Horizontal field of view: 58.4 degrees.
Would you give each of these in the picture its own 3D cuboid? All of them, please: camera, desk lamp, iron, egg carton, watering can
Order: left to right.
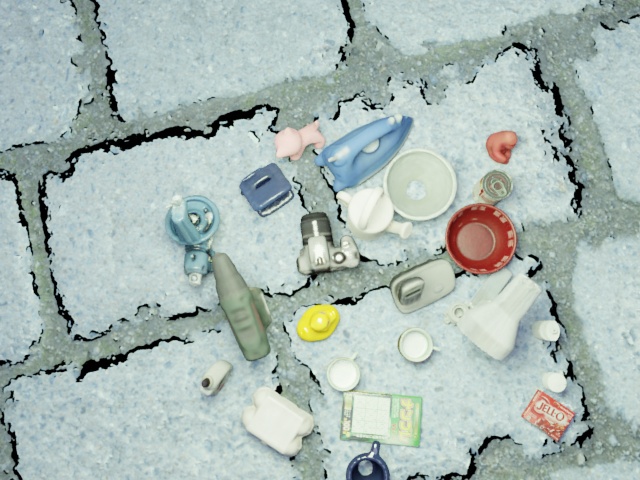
[{"bbox_3d":[-0.094,0.398,1.253,0.150,0.069,0.107,31,84,5],"label":"egg carton"},{"bbox_3d":[0.012,0.005,1.288,0.143,0.101,0.137,-9,82,0],"label":"camera"},{"bbox_3d":[0.114,-0.226,1.296,0.258,0.141,0.118,-36,83,-3],"label":"iron"},{"bbox_3d":[0.118,-0.060,1.247,0.172,0.194,0.101,8,82,3],"label":"watering can"},{"bbox_3d":[0.377,0.145,1.203,0.118,0.213,0.203,38,85,6],"label":"desk lamp"}]

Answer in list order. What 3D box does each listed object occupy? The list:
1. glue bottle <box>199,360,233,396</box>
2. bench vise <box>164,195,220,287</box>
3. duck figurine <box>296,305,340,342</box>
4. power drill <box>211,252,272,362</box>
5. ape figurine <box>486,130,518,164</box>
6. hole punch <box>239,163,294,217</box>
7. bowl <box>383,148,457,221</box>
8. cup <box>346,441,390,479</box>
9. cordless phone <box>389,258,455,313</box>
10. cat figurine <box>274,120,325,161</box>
[{"bbox_3d":[-0.228,0.298,1.218,0.037,0.173,0.078,25,84,5],"label":"glue bottle"},{"bbox_3d":[-0.267,-0.012,1.238,0.121,0.220,0.207,-22,82,-1],"label":"bench vise"},{"bbox_3d":[-0.005,0.185,1.272,0.104,0.086,0.077,-31,82,-3],"label":"duck figurine"},{"bbox_3d":[-0.163,0.143,1.220,0.075,0.208,0.229,-22,82,-1],"label":"power drill"},{"bbox_3d":[0.424,-0.222,1.313,0.078,0.092,0.076,-44,83,-4],"label":"ape figurine"},{"bbox_3d":[-0.126,-0.118,1.313,0.108,0.091,0.101,-35,83,-3],"label":"hole punch"},{"bbox_3d":[0.225,-0.121,1.313,0.167,0.075,0.167,0,82,2],"label":"bowl"},{"bbox_3d":[0.103,0.481,1.224,0.091,0.095,0.118,15,83,4],"label":"cup"},{"bbox_3d":[0.226,0.093,1.228,0.147,0.185,0.094,-28,82,-2],"label":"cordless phone"},{"bbox_3d":[-0.052,-0.233,1.314,0.128,0.118,0.067,-31,82,-3],"label":"cat figurine"}]
